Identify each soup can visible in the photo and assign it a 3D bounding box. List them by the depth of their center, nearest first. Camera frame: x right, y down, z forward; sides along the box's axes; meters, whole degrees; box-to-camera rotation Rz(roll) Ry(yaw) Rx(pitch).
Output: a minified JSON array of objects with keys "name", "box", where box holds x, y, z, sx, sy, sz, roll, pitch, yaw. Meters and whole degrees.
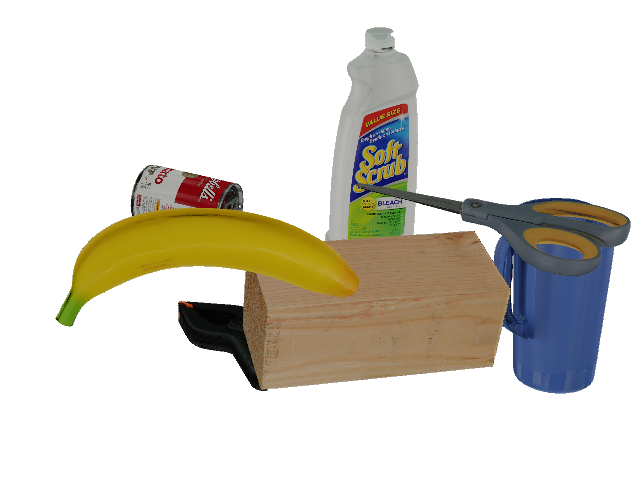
[{"name":"soup can","box":[-0.142,-0.038,1.139,0.102,0.068,0.068,14,4,16]}]

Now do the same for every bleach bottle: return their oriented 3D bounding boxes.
[{"name":"bleach bottle","box":[0.055,-0.105,1.165,0.102,0.251,0.068,-5,25,-8]}]

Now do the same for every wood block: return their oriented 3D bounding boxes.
[{"name":"wood block","box":[0.043,0.058,0.915,0.206,0.090,0.091,-4,35,-14]}]

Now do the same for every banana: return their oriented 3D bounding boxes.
[{"name":"banana","box":[-0.072,0.011,0.685,0.197,0.070,0.037,-4,31,-10]}]

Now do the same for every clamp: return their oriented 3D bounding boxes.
[{"name":"clamp","box":[-0.094,0.115,1.258,0.210,0.036,0.164,14,23,27]}]

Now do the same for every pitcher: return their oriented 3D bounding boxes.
[{"name":"pitcher","box":[0.304,0.075,1.398,0.149,0.243,0.145,5,21,14]}]

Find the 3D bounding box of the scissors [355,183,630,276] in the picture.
[{"name":"scissors","box":[0.115,-0.011,0.755,0.202,0.016,0.096,6,30,12]}]
